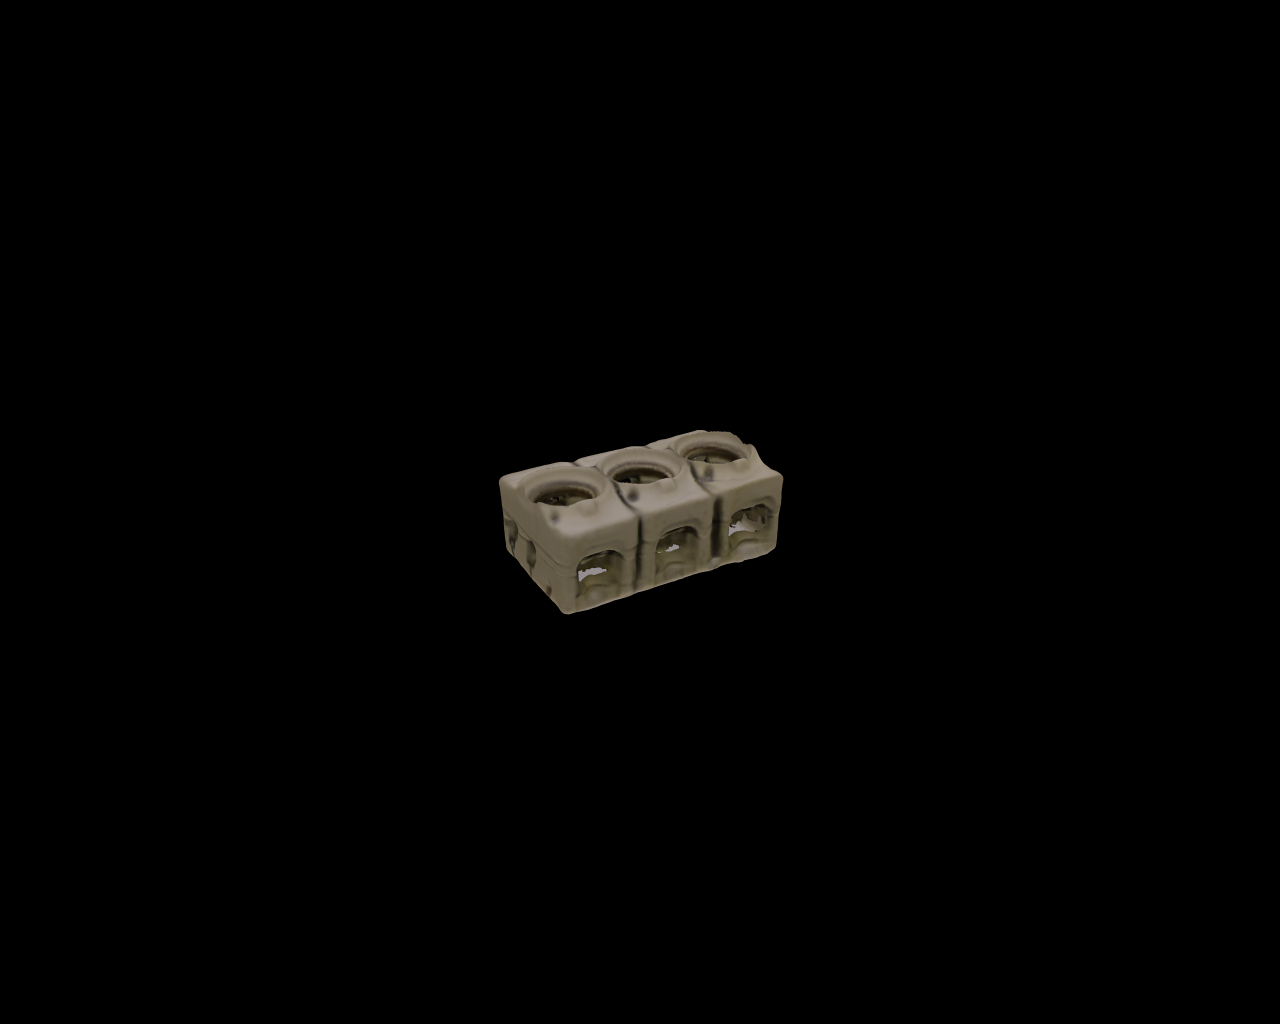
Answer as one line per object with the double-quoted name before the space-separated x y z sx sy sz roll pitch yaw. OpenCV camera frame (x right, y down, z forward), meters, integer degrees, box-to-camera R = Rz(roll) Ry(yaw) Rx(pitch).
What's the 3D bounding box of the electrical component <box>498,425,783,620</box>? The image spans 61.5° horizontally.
"electrical component" 0.001 -0.003 0.650 0.150 0.061 0.089 -16 32 -27
